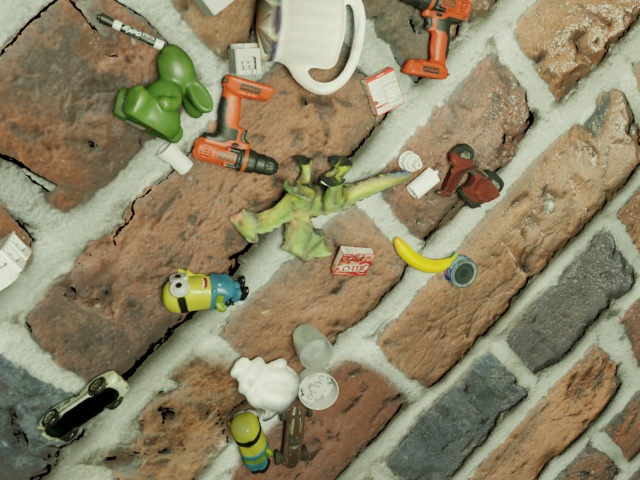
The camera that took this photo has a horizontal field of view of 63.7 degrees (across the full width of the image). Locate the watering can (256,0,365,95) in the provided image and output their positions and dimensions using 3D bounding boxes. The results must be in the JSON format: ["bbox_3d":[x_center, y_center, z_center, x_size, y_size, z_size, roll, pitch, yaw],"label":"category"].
[{"bbox_3d":[-0.012,-0.464,1.010,0.224,0.105,0.343,0,108,-20],"label":"watering can"}]

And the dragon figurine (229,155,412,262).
[{"bbox_3d":[0.004,-0.059,1.170,0.410,0.125,0.237,1,125,-19],"label":"dragon figurine"}]

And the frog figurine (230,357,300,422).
[{"bbox_3d":[-0.127,0.332,1.224,0.140,0.122,0.158,-46,112,-38],"label":"frog figurine"}]
